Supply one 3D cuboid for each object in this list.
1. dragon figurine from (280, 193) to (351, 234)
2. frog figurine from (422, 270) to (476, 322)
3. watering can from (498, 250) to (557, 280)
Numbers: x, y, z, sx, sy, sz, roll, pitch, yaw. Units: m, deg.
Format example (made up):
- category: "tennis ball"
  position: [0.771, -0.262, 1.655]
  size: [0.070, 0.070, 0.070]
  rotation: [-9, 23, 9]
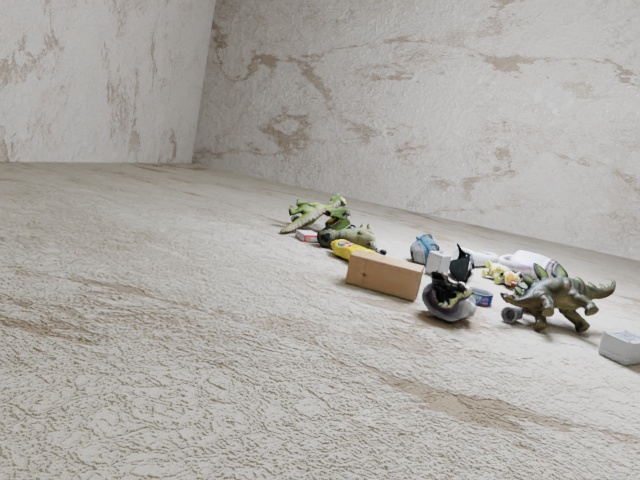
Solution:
- category: "dragon figurine"
  position: [0.007, -0.109, 2.159]
  size: [0.242, 0.120, 0.418]
  rotation: [-5, 22, 19]
- category: "frog figurine"
  position: [0.342, 0.167, 1.354]
  size: [0.137, 0.125, 0.156]
  rotation: [7, -29, 26]
- category: "watering can"
  position: [0.866, 0.100, 2.101]
  size: [0.226, 0.103, 0.348]
  rotation: [20, 14, 36]
